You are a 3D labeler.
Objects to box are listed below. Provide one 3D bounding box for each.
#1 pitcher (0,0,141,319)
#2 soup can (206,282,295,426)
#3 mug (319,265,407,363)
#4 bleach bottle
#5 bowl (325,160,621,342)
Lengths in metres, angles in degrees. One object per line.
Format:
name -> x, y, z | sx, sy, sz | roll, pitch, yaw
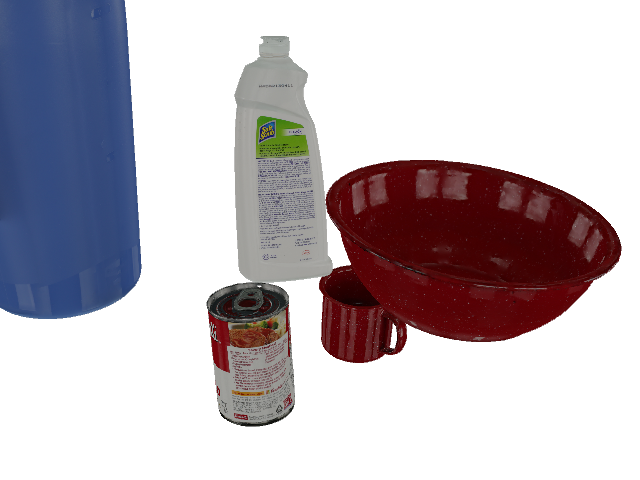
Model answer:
pitcher -> -0.191, -0.071, 0.694 | 0.149, 0.243, 0.145 | -5, 27, -6
soup can -> -0.056, 0.095, 0.891 | 0.068, 0.102, 0.068 | -3, 24, 1
mug -> 0.052, 0.090, 1.218 | 0.117, 0.081, 0.093 | 26, 37, 34
bleach bottle -> -0.039, -0.086, 1.114 | 0.102, 0.251, 0.068 | -6, 16, -21
bowl -> 0.080, 0.010, 0.593 | 0.162, 0.055, 0.162 | 6, 25, -3
